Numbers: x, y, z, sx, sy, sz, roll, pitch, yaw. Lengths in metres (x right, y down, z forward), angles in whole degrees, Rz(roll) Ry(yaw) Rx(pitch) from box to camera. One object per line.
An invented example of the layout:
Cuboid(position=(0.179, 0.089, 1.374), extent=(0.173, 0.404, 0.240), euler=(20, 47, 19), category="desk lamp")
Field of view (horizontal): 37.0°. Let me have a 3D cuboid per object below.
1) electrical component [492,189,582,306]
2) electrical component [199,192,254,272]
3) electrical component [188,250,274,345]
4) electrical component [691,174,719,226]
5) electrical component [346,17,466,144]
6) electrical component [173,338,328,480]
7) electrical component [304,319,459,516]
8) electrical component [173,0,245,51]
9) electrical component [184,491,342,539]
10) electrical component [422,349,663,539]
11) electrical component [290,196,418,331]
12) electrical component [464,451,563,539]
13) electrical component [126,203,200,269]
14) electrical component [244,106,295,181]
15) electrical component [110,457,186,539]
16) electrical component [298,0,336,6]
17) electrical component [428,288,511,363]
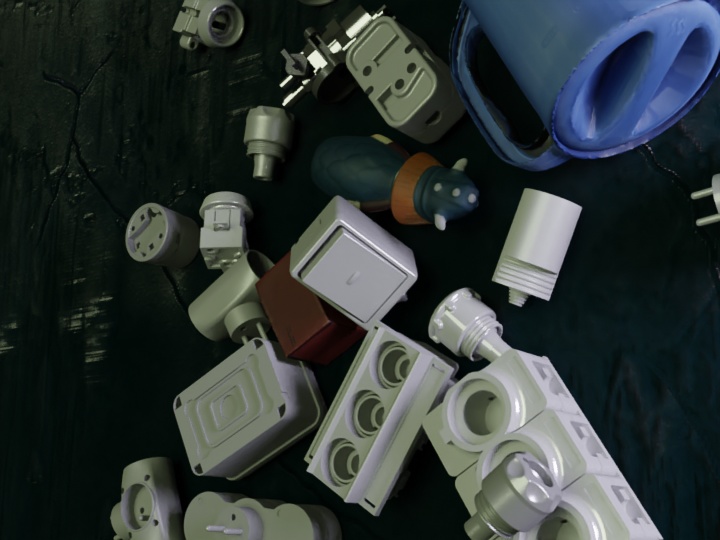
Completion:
Cuboid(position=(0.125, -0.013, 0.772), extent=(0.043, 0.043, 0.081), euler=(20, 91, 38), category="electrical component")
Cuboid(position=(-0.119, -0.036, 0.953), extent=(0.048, 0.066, 0.055), euler=(-1, 65, 2), category="electrical component")
Cuboid(position=(-0.101, 0.036, 0.927), extent=(0.077, 0.043, 0.079), euler=(-41, 58, 21), category="electrical component")
Cuboid(position=(0.252, -0.049, 0.687), extent=(0.079, 0.043, 0.077), euler=(-17, 69, 33), category="electrical component")
Cuboid(position=(0.040, -0.150, 0.860), extent=(0.054, 0.059, 0.095), euler=(-44, 56, 19), category="electrical component")
Cuboid(position=(-0.090, 0.116, 0.890), extent=(0.113, 0.057, 0.078), euler=(-37, 59, 24), category="electrical component")
Cuboid(position=(0.020, 0.110, 0.806), extent=(0.079, 0.063, 0.121), euler=(31, 98, 38), category="electrical component")
Cuboid(position=(-0.143, -0.238, 1.028), extent=(0.055, 0.048, 0.066), euler=(27, 95, 46), category="electrical component")
Cuboid(position=(-0.090, 0.207, 0.856), extent=(0.138, 0.074, 0.052), euler=(-1, 78, 36), category="electrical component")
Cuboid(position=(0.117, 0.139, 0.726), extent=(0.089, 0.062, 0.150), euler=(-42, 57, 21), category="electrical component")
Cuboid(position=(0.000, 0.000, 0.833), extent=(0.061, 0.096, 0.061), euler=(-49, 16, 16), category="electrical component")
Cuboid(position=(0.092, 0.147, 0.675), extent=(0.062, 0.043, 0.043), euler=(-47, 56, 20), category="electrical component")
Cuboid(position=(-0.182, -0.030, 1.002), extent=(0.055, 0.047, 0.055), euler=(-10, 73, 35), category="electrical component")
Cuboid(position=(-0.082, -0.111, 0.950), extent=(0.043, 0.043, 0.062), euler=(2, 80, 37), category="electrical component")
Cuboid(position=(-0.193, 0.215, 0.949), extent=(0.079, 0.044, 0.077), euler=(-30, 62, 28), category="electrical component")
Cuboid(position=(-0.040, -0.276, 0.964), extent=(0.044, 0.044, 0.065), euler=(-22, 61, 31), category="electrical component")
Cuboid(position=(0.085, 0.046, 0.787), extent=(0.062, 0.048, 0.048), euler=(41, 103, 29), category="electrical component")
